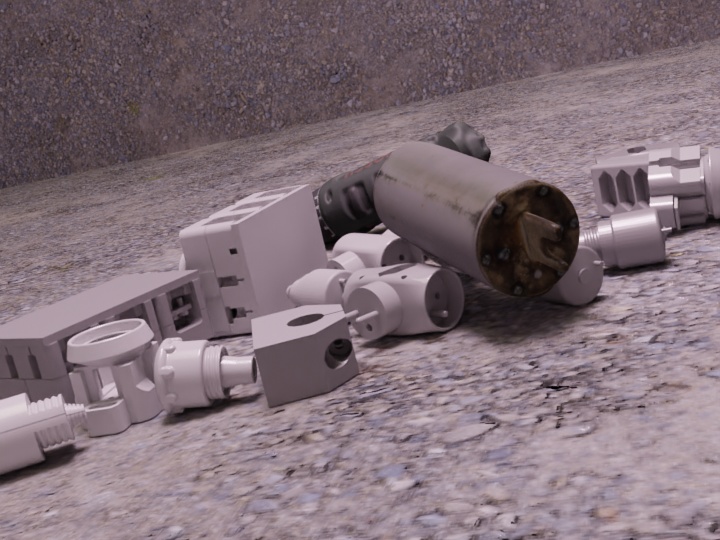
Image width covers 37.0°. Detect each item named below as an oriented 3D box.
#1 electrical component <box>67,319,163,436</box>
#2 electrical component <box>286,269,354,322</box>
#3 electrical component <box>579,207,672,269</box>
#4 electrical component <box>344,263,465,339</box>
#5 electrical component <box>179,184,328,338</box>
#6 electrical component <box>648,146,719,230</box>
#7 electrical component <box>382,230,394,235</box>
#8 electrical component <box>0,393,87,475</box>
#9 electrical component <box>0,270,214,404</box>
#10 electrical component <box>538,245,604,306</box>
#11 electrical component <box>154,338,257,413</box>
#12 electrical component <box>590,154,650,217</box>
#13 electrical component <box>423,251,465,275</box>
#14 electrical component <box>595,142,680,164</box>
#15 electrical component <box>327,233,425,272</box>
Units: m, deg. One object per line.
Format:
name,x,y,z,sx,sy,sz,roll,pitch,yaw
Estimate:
electrical component,-0.160,0.067,0.709,0.058,0.057,0.078,-10,13,15
electrical component,-0.030,0.019,0.829,0.040,0.040,0.078,-22,15,-35
electrical component,0.186,-0.020,0.778,0.078,0.040,0.040,-10,12,15
electrical component,0.018,0.025,0.740,0.077,0.043,0.079,-1,14,45
electrical component,-0.087,-0.010,0.905,0.062,0.089,0.150,-8,13,22
electrical component,0.263,-0.067,0.859,0.057,0.058,0.078,-5,41,21
electrical component,0.036,-0.023,0.952,0.044,0.044,0.065,-7,18,27
electrical component,-0.207,0.098,0.651,0.081,0.043,0.043,-16,12,-14
electrical component,-0.193,0.053,0.794,0.089,0.061,0.150,-3,15,38
electrical component,0.131,0.002,0.737,0.040,0.040,0.078,-19,14,-27
electrical component,-0.097,0.066,0.684,0.062,0.048,0.048,-5,13,6
electrical component,0.263,-0.081,0.955,0.083,0.047,0.076,0,18,46
electrical component,0.078,-0.034,0.874,0.055,0.050,0.089,-55,25,-9
electrical component,0.267,-0.097,1.032,0.077,0.043,0.079,-11,12,12
electrical component,0.000,0.000,0.878,0.079,0.043,0.077,-28,18,-27
